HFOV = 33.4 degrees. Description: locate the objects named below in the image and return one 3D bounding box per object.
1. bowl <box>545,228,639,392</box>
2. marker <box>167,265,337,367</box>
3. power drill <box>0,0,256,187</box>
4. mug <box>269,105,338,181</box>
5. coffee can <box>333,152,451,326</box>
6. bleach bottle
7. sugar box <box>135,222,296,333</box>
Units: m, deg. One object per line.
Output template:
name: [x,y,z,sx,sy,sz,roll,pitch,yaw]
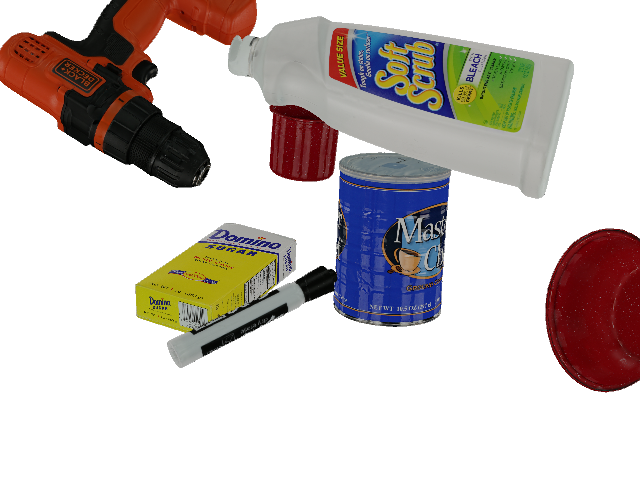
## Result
bowl: [0.297,0.069,1.028,0.161,0.162,0.055,0,0,-28]
marker: [-0.041,0.047,0.686,0.121,0.020,0.020,-26,10,-22]
power drill: [-0.129,-0.141,0.838,0.184,0.187,0.057,33,-35,6]
mug: [-0.015,-0.127,1.331,0.093,0.081,0.117,16,24,23]
coffee can: [0.066,-0.003,0.992,0.103,0.140,0.103,2,16,-1]
bleach bottle: [0.051,-0.107,0.783,0.251,0.102,0.068,13,-27,13]
sugar box: [-0.106,0.037,1.124,0.093,0.048,0.176,14,31,23]
